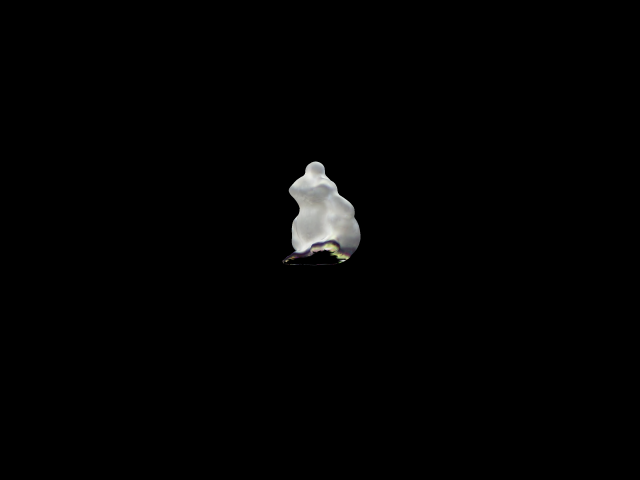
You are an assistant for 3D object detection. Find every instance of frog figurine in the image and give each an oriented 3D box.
[{"bbox_3d":[0.003,-0.043,0.850,0.122,0.162,0.135,9,-22,-23],"label":"frog figurine"}]
